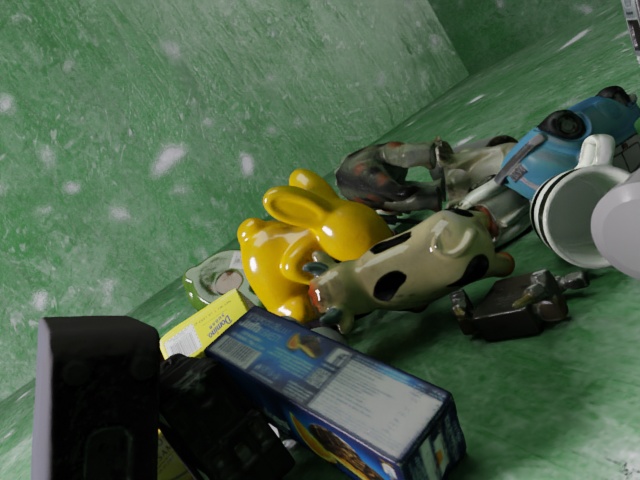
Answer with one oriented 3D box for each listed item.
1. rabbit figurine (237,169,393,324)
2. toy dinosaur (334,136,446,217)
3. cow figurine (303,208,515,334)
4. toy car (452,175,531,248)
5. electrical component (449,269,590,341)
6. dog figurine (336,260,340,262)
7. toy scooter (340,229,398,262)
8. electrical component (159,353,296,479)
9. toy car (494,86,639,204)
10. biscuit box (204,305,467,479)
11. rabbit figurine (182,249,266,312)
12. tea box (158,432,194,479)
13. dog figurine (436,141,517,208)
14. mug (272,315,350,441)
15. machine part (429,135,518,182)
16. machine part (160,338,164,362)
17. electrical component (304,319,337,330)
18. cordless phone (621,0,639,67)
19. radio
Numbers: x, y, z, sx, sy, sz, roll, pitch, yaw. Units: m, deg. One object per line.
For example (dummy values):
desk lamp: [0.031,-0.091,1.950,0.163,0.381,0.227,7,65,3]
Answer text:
rabbit figurine: [-0.001,-0.002,0.625,0.173,0.162,0.122,-17,15,32]
toy dinosaur: [0.092,-0.095,0.829,0.192,0.131,0.405,-7,2,18]
cow figurine: [0.072,0.034,0.517,0.195,0.085,0.127,-28,-23,29]
toy car: [0.165,-0.007,0.615,0.202,0.073,0.056,-35,9,-10]
electrical component: [0.160,0.050,0.448,0.078,0.045,0.102,-42,13,-35]
dog figurine: [-0.028,0.047,0.868,0.219,0.109,0.191,-50,-29,11]
toy scooter: [0.072,0.038,0.703,0.135,0.075,0.184,-39,17,-30]
electrical component: [-0.083,0.158,0.432,0.058,0.134,0.115,-38,13,-27]
toy car: [0.272,-0.081,0.557,0.162,0.103,0.109,-26,-14,-20]
biscuit box: [0.000,0.113,0.391,0.203,0.062,0.059,15,45,44]
rabbit figurine: [-0.116,0.104,0.746,0.159,0.170,0.121,-3,52,8]
tea box: [-0.204,0.246,0.580,0.170,0.068,0.098,-26,13,41]
dog figurine: [0.263,-0.092,0.720,0.191,0.121,0.172,-11,12,16]
mug: [-0.024,0.122,0.526,0.107,0.109,0.081,-27,15,-28]
machine part: [0.252,-0.122,0.880,0.079,0.079,0.243,-35,11,-12]
machine part: [-0.230,0.173,0.688,0.201,0.087,0.201,6,-16,-35]
electrical component: [-0.008,0.098,0.710,0.075,0.047,0.119,-20,15,16]
cordless phone: [0.339,-0.161,0.501,0.089,0.184,0.146,-24,12,22]
radio: [-0.164,0.170,0.382,0.073,0.229,0.131,2,-7,-31]
